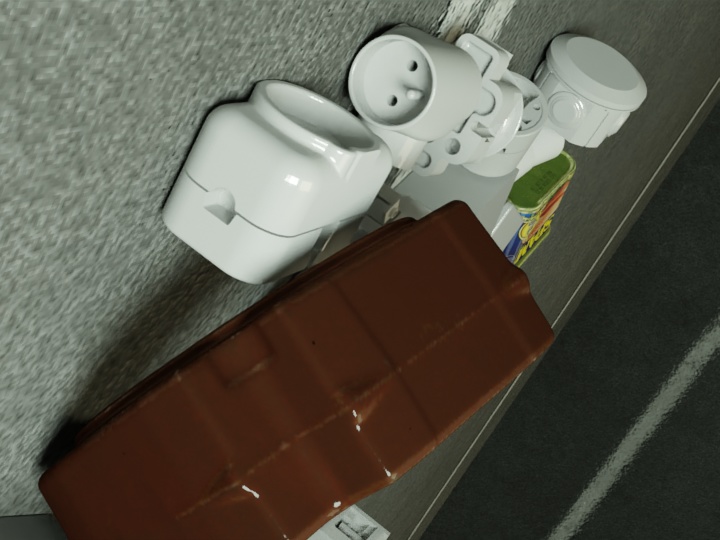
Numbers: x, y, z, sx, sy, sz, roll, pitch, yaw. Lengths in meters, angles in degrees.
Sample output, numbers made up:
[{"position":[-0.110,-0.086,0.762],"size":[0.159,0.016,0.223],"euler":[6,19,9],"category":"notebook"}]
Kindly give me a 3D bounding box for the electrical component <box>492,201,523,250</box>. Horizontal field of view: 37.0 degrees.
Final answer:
[{"position":[0.080,-0.022,0.845],"size":[0.099,0.048,0.100],"euler":[-55,166,4],"category":"electrical component"}]

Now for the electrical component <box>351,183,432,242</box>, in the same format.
[{"position":[0.006,-0.023,0.591],"size":[0.048,0.055,0.066],"euler":[-47,164,-26],"category":"electrical component"}]

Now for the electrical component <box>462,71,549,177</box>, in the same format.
[{"position":[0.088,-0.093,0.695],"size":[0.055,0.055,0.047],"euler":[-45,167,-33],"category":"electrical component"}]

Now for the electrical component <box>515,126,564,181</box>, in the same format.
[{"position":[0.124,-0.093,0.838],"size":[0.065,0.044,0.044],"euler":[-37,159,-37],"category":"electrical component"}]

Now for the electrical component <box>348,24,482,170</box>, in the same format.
[{"position":[0.020,-0.077,0.533],"size":[0.079,0.044,0.077],"euler":[-59,165,19],"category":"electrical component"}]

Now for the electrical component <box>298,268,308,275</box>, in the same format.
[{"position":[0.000,0.000,0.649],"size":[0.079,0.044,0.077],"euler":[-60,164,21],"category":"electrical component"}]

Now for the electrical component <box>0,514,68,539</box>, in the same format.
[{"position":[-0.145,0.156,0.424],"size":[0.060,0.105,0.186],"euler":[-53,166,-3],"category":"electrical component"}]

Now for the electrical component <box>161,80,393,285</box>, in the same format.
[{"position":[-0.030,-0.039,0.445],"size":[0.059,0.054,0.095],"euler":[-60,165,22],"category":"electrical component"}]

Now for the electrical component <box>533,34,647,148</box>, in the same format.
[{"position":[0.169,-0.135,0.806],"size":[0.080,0.080,0.051],"euler":[-39,164,-46],"category":"electrical component"}]

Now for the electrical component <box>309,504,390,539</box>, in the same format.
[{"position":[-0.067,0.273,0.946],"size":[0.060,0.105,0.186],"euler":[-32,154,-57],"category":"electrical component"}]

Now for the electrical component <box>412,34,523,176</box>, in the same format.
[{"position":[0.058,-0.091,0.598],"size":[0.078,0.058,0.057],"euler":[-59,162,19],"category":"electrical component"}]
